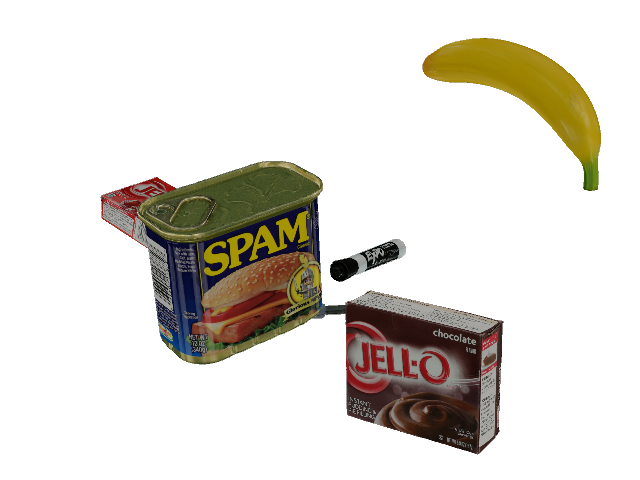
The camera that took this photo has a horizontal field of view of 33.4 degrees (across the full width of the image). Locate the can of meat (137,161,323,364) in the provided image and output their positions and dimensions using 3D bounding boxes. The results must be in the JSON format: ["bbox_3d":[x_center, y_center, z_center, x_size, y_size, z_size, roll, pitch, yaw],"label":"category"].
[{"bbox_3d":[-0.047,0.012,0.604,0.101,0.084,0.058,-21,33,-31],"label":"can of meat"}]

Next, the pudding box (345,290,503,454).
[{"bbox_3d":[0.072,0.091,0.757,0.114,0.090,0.039,10,22,32],"label":"pudding box"}]

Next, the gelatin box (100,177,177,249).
[{"bbox_3d":[-0.161,-0.027,1.051,0.089,0.030,0.073,30,35,31],"label":"gelatin box"}]

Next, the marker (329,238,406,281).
[{"bbox_3d":[0.043,0.017,0.957,0.020,0.020,0.120,0,9,31],"label":"marker"}]

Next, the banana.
[{"bbox_3d":[0.152,-0.117,0.830,0.037,0.070,0.198,2,33,-43],"label":"banana"}]

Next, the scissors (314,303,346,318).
[{"bbox_3d":[-0.012,0.086,1.192,0.201,0.016,0.096,4,22,0],"label":"scissors"}]
